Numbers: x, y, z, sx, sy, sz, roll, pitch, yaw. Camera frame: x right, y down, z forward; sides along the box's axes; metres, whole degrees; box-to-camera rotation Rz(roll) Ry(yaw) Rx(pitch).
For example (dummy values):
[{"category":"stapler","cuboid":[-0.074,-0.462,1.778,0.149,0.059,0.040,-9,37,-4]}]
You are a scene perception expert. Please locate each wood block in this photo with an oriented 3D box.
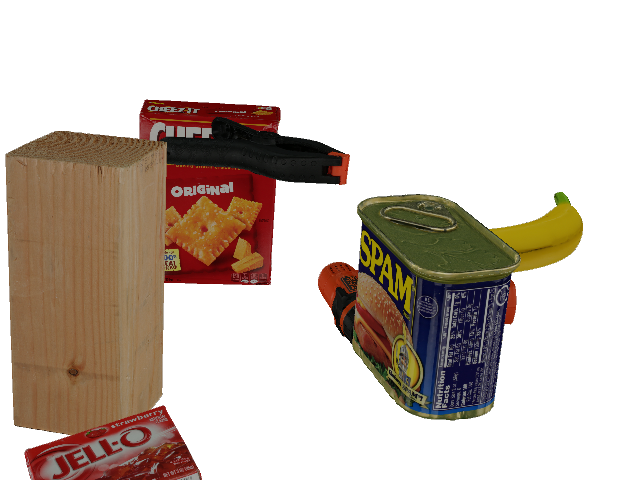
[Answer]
[{"category":"wood block","cuboid":[-0.170,0.032,0.787,0.091,0.206,0.090,7,18,9]}]

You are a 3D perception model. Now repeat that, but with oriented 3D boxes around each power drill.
[{"category":"power drill","cuboid":[0.106,0.066,1.119,0.187,0.057,0.184,-7,28,-16]}]

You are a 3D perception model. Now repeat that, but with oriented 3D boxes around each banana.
[{"category":"banana","cuboid":[0.140,0.002,0.836,0.197,0.037,0.070,-12,24,-30]}]

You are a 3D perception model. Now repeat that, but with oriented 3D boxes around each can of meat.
[{"category":"can of meat","cuboid":[0.055,0.033,0.551,0.057,0.084,0.102,-5,24,-19]}]

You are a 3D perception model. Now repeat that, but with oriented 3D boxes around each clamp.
[{"category":"clamp","cuboid":[-0.061,-0.079,0.972,0.172,0.039,0.120,14,27,28]}]

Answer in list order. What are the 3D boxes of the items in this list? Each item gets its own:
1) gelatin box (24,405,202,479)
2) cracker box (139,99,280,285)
[{"category":"gelatin box","cuboid":[-0.120,0.137,0.620,0.089,0.030,0.073,-15,28,-19]},{"category":"cracker box","cuboid":[-0.135,-0.054,1.283,0.164,0.214,0.072,3,22,-4]}]
